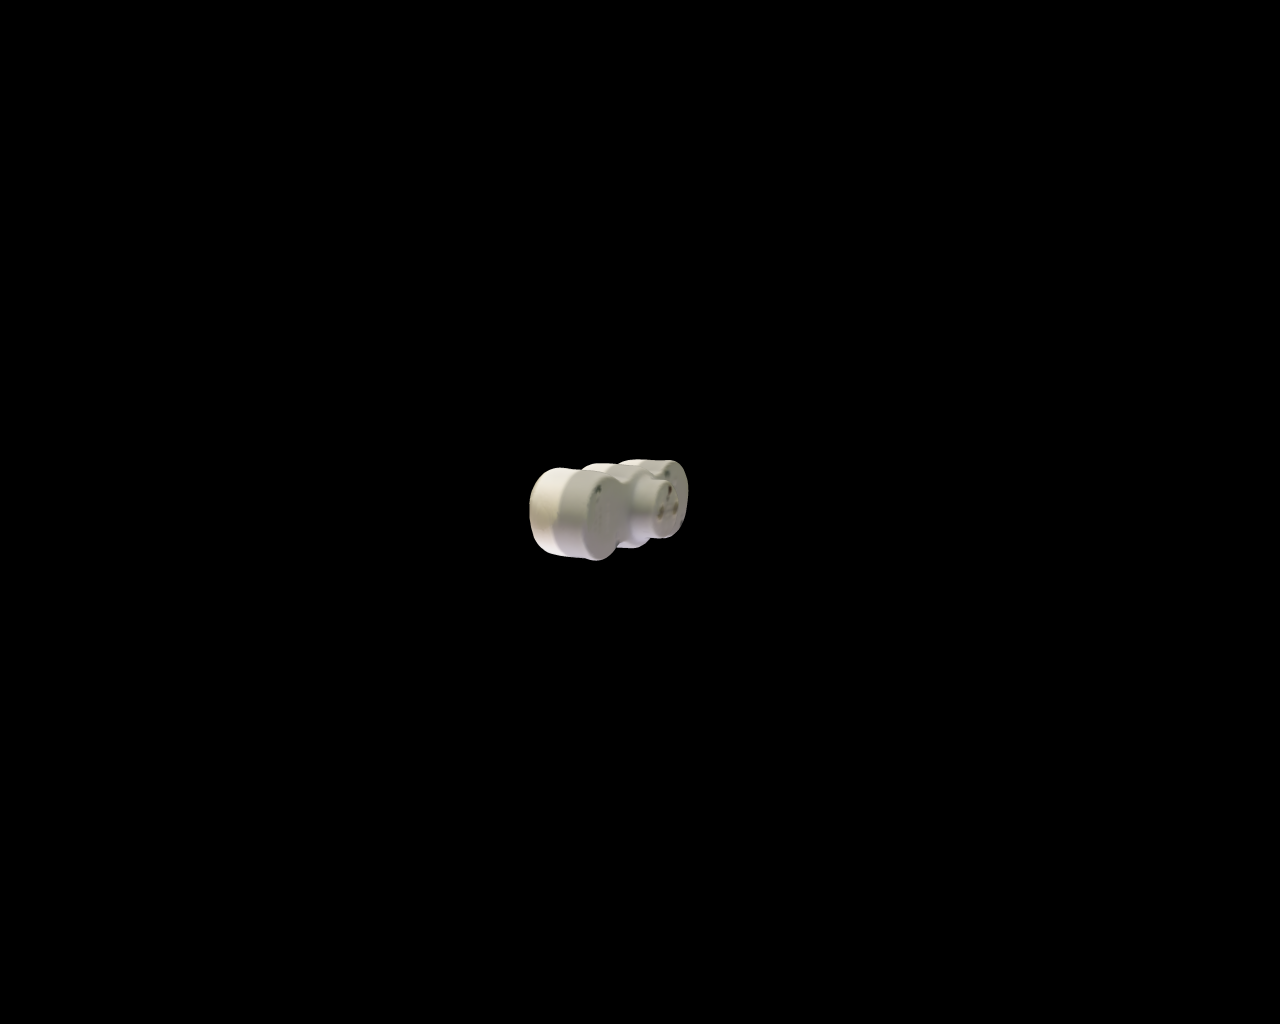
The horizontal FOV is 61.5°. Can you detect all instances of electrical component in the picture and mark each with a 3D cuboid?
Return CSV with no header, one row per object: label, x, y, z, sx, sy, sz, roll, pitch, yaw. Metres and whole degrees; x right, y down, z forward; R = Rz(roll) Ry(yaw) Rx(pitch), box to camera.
electrical component,0.001,-0.003,0.650,0.074,0.052,0.138,4,8,28
